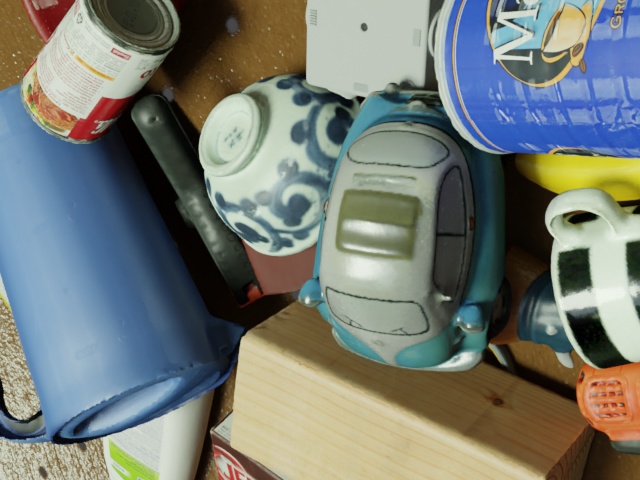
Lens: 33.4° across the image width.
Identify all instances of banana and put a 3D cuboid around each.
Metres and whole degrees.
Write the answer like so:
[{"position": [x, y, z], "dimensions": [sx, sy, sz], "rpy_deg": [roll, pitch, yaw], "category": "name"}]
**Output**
[{"position": [0.187, -0.060, 0.549], "dimensions": [0.198, 0.037, 0.069], "rpy_deg": [-33, 58, 40], "category": "banana"}]

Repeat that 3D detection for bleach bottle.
[{"position": [-0.145, 0.159, 0.895], "dimensions": [0.103, 0.067, 0.251], "rpy_deg": [32, 128, 25], "category": "bleach bottle"}]

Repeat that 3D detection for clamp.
[{"position": [-0.084, -0.031, 0.743], "dimensions": [0.039, 0.120, 0.171], "rpy_deg": [-31, 92, 3], "category": "clamp"}]

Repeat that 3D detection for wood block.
[{"position": [0.054, 0.119, 0.670], "dimensions": [0.206, 0.090, 0.090], "rpy_deg": [22, 120, 27], "category": "wood block"}]

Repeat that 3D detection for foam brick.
[{"position": [-0.005, 0.001, 0.717], "dimensions": [0.078, 0.051, 0.053], "rpy_deg": [-11, 103, 42], "category": "foam brick"}]

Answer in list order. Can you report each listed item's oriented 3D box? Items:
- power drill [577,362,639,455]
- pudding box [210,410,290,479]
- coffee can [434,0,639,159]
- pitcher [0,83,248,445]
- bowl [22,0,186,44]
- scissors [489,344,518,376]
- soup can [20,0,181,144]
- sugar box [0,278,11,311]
[{"position": [0.235, 0.143, 0.561], "dimensions": [0.185, 0.057, 0.187], "rpy_deg": [-11, 86, 44], "category": "power drill"}, {"position": [-0.029, 0.188, 0.812], "dimensions": [0.114, 0.039, 0.090], "rpy_deg": [27, 143, 27], "category": "pudding box"}, {"position": [0.139, -0.089, 0.502], "dimensions": [0.141, 0.102, 0.103], "rpy_deg": [9, 115, 49], "category": "coffee can"}, {"position": [-0.174, 0.016, 0.748], "dimensions": [0.145, 0.148, 0.243], "rpy_deg": [-39, 69, 40], "category": "pitcher"}, {"position": [-0.143, -0.193, 0.741], "dimensions": [0.162, 0.055, 0.162], "rpy_deg": [17, 119, 33], "category": "bowl"}, {"position": [0.059, 0.035, 0.703], "dimensions": [0.096, 0.016, 0.202], "rpy_deg": [-35, 86, 39], "category": "scissors"}, {"position": [-0.143, -0.118, 0.690], "dimensions": [0.068, 0.068, 0.102], "rpy_deg": [55, 132, 6], "category": "soup can"}, {"position": [-0.211, 0.011, 0.894], "dimensions": [0.093, 0.048, 0.176], "rpy_deg": [53, 129, 8], "category": "sugar box"}]
